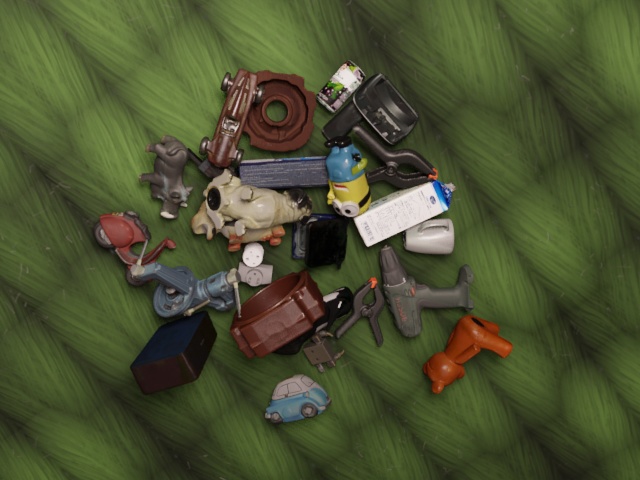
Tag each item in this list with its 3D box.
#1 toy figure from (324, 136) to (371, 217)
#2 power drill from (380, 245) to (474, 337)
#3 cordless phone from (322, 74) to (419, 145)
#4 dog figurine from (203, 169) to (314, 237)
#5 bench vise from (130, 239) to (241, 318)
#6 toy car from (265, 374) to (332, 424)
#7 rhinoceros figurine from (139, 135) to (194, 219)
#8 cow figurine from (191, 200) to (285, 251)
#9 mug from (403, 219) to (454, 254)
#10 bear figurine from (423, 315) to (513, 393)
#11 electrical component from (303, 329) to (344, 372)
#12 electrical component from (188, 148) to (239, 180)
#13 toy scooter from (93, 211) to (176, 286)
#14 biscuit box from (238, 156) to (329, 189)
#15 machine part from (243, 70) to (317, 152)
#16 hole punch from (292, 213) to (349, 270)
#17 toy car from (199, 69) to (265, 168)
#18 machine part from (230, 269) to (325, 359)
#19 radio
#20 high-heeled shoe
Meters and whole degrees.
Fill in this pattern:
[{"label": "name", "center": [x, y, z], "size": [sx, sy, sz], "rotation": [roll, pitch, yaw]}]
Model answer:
[{"label": "toy figure", "center": [0.062, -0.132, 1.135], "size": [0.089, 0.082, 0.179], "rotation": [-22, 119, -20]}, {"label": "power drill", "center": [0.253, 0.110, 1.260], "size": [0.207, 0.086, 0.231], "rotation": [-10, 106, -5]}, {"label": "cordless phone", "center": [0.107, -0.251, 1.164], "size": [0.184, 0.089, 0.146], "rotation": [-39, 106, 19]}, {"label": "dog figurine", "center": [-0.128, -0.080, 1.134], "size": [0.173, 0.190, 0.121], "rotation": [37, 117, 32]}, {"label": "bench vise", "center": [-0.298, 0.100, 1.172], "size": [0.224, 0.129, 0.240], "rotation": [-14, 147, 29]}, {"label": "toy car", "center": [-0.058, 0.382, 1.314], "size": [0.162, 0.109, 0.103], "rotation": [-15, 83, 13]}, {"label": "rhinoceros figurine", "center": [-0.320, -0.132, 1.150], "size": [0.112, 0.073, 0.190], "rotation": [25, 127, 8]}, {"label": "cow figurine", "center": [-0.185, -0.044, 1.183], "size": [0.195, 0.085, 0.127], "rotation": [-7, 65, -14]}, {"label": "mug", "center": [0.244, -0.010, 1.214], "size": [0.107, 0.109, 0.081], "rotation": [-4, 68, 2]}, {"label": "bear figurine", "center": [0.345, 0.282, 1.292], "size": [0.132, 0.120, 0.195], "rotation": [23, 105, -13]}, {"label": "electrical component", "center": [0.008, 0.268, 1.309], "size": [0.078, 0.045, 0.102], "rotation": [-27, 104, 34]}, {"label": "electrical component", "center": [-0.233, -0.165, 1.162], "size": [0.048, 0.075, 0.119], "rotation": [-43, 100, 8]}, {"label": "toy scooter", "center": [-0.404, 0.005, 1.198], "size": [0.135, 0.075, 0.183], "rotation": [-28, 108, 5]}, {"label": "biscuit box", "center": [-0.074, -0.147, 1.181], "size": [0.203, 0.059, 0.062], "rotation": [-3, 105, -2]}, {"label": "machine part", "center": [-0.092, -0.275, 1.148], "size": [0.179, 0.056, 0.179], "rotation": [-1, 106, -4]}, {"label": "hole punch", "center": [-0.003, -0.004, 1.221], "size": [0.116, 0.092, 0.142], "rotation": [-6, 105, -33]}, {"label": "toy car", "center": [-0.177, -0.244, 1.089], "size": [0.089, 0.053, 0.202], "rotation": [20, 100, -7]}, {"label": "machine part", "center": [-0.095, 0.158, 1.190], "size": [0.201, 0.201, 0.087], "rotation": [-30, 102, 5]}, {"label": "radio", "center": [-0.318, 0.244, 1.189], "size": [0.131, 0.230, 0.073], "rotation": [-19, 103, 5]}, {"label": "high-heeled shoe", "center": [-0.033, 0.187, 1.287], "size": [0.249, 0.145, 0.086], "rotation": [-21, 116, 32]}]
